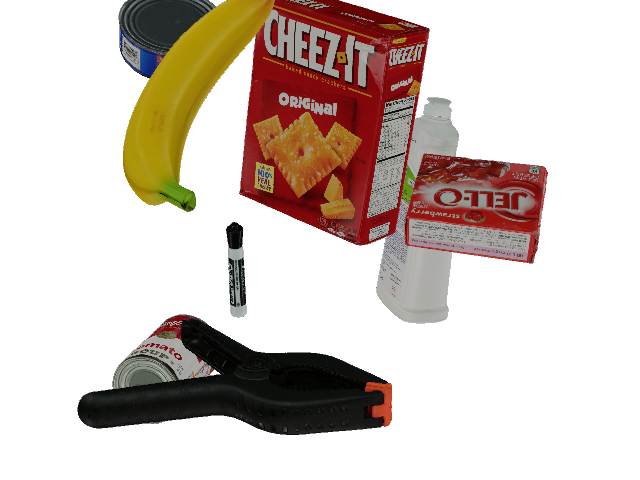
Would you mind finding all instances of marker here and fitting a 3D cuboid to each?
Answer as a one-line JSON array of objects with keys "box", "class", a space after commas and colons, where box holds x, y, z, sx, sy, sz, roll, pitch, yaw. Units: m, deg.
[{"box": [-0.095, 0.033, 1.205, 0.020, 0.121, 0.020, 0, 32, 0], "class": "marker"}]

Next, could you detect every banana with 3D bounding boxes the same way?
[{"box": [-0.082, -0.089, 0.674, 0.070, 0.197, 0.037, 2, -38, 17], "class": "banana"}]

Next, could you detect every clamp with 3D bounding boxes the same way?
[{"box": [-0.048, 0.101, 0.778, 0.210, 0.036, 0.164, 3, 19, 13], "class": "clamp"}]

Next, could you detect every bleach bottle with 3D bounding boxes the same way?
[{"box": [0.121, -0.038, 1.233, 0.068, 0.251, 0.103, -1, 22, -22], "class": "bleach bottle"}]

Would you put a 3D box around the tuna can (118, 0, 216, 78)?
[{"box": [-0.125, -0.171, 0.889, 0.086, 0.086, 0.034, 0, -40, -11], "class": "tuna can"}]

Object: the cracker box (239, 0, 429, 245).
[{"box": [0.007, -0.122, 1.051, 0.164, 0.214, 0.071, 25, 30, 32], "class": "cracker box"}]

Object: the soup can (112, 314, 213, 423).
[{"box": [-0.141, 0.118, 0.985, 0.068, 0.068, 0.102, 0, 17, 16], "class": "soup can"}]

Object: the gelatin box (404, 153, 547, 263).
[{"box": [0.107, -0.024, 0.730, 0.089, 0.030, 0.073, 7, 42, 12], "class": "gelatin box"}]
